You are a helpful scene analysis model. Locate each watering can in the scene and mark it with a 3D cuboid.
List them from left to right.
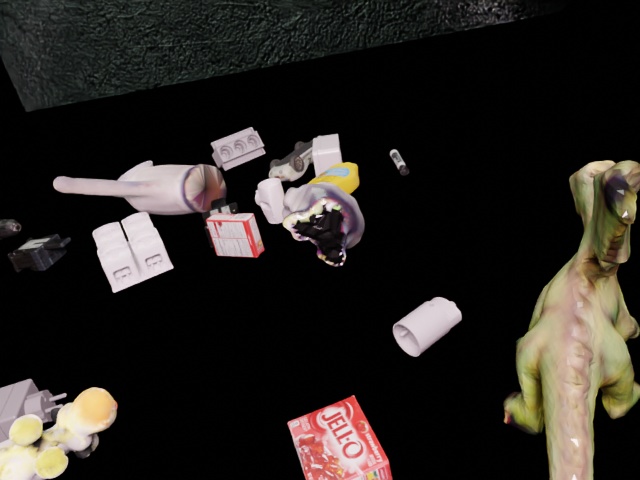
[{"bbox_3d":[-0.330,-0.101,1.039,0.224,0.104,0.348,0,3,17],"label":"watering can"}]

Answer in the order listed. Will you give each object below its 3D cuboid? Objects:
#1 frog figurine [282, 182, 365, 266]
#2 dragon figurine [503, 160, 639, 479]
[{"bbox_3d":[0.003,-0.043,0.854,0.137,0.121,0.162,19,16,-9],"label":"frog figurine"},{"bbox_3d":[0.231,0.051,0.449,0.122,0.238,0.418,5,30,24],"label":"dragon figurine"}]
